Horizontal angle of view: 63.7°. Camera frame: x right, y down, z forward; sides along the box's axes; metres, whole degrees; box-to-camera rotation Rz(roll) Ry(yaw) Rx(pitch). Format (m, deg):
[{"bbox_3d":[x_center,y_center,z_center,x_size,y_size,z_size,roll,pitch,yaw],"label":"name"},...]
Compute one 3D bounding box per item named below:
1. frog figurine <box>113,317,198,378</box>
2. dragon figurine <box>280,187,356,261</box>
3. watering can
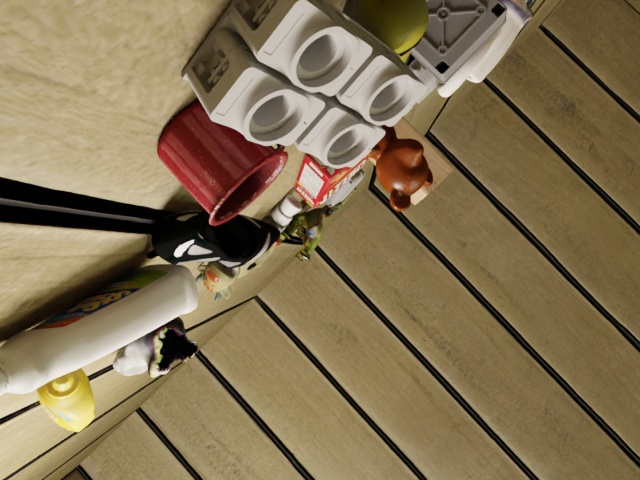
[{"bbox_3d":[-0.344,0.205,1.018,0.159,0.120,0.140,-3,-148,33],"label":"frog figurine"},{"bbox_3d":[0.004,-0.069,1.370,0.246,0.122,0.407,-49,-171,-18],"label":"dragon figurine"},{"bbox_3d":[0.309,-0.389,1.034,0.221,0.104,0.353,-54,-178,21],"label":"watering can"}]
